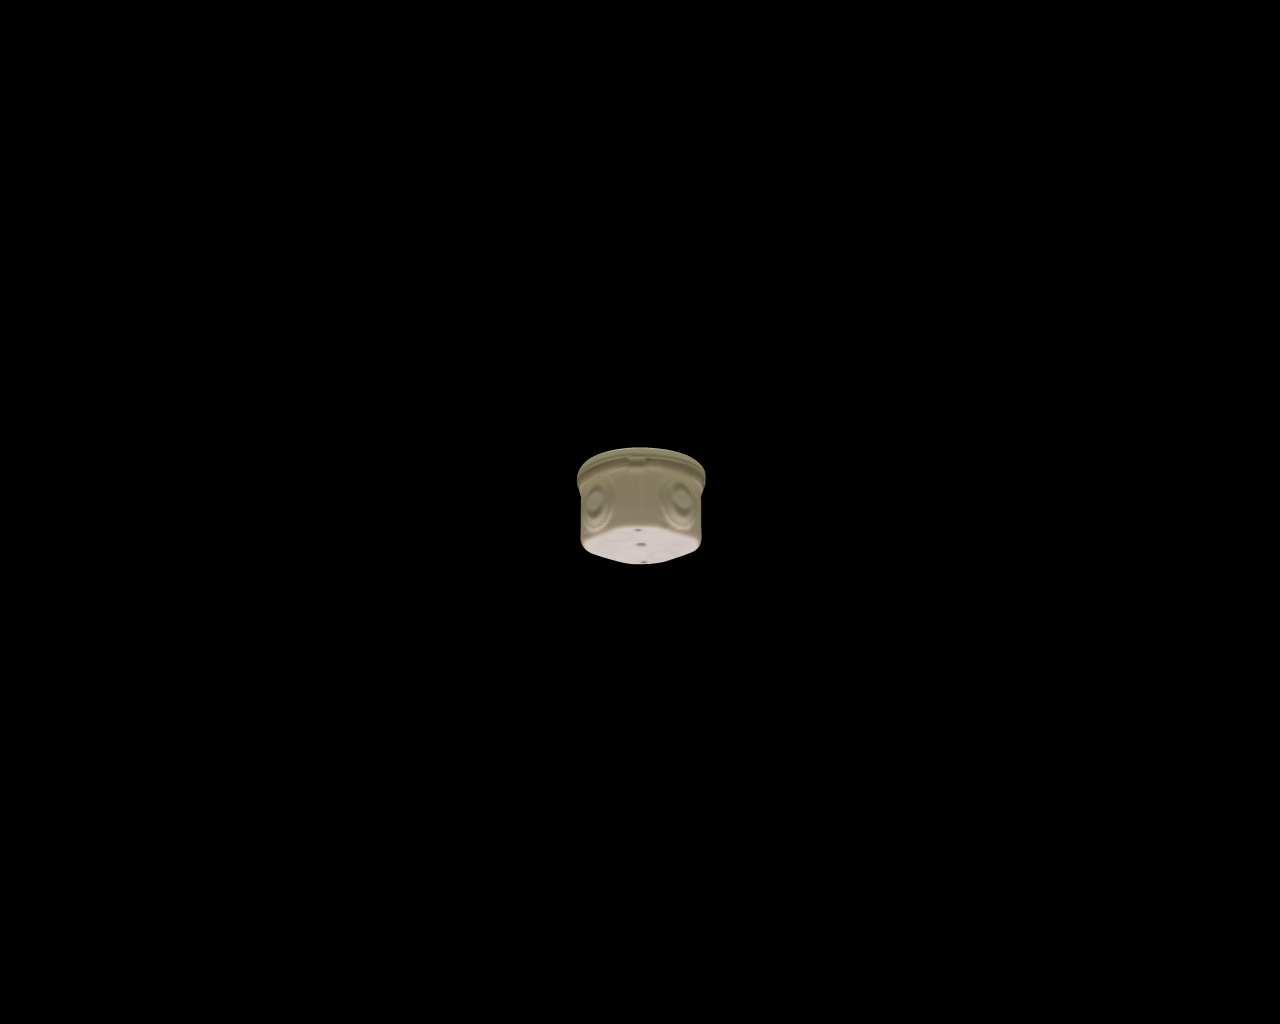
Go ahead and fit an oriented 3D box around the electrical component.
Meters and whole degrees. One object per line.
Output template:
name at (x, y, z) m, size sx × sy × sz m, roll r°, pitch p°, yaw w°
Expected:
electrical component at (0.001, -0.003, 0.650) m, size 0.080 × 0.051 × 0.080 m, roll 0°, pitch -21°, yaw 0°
